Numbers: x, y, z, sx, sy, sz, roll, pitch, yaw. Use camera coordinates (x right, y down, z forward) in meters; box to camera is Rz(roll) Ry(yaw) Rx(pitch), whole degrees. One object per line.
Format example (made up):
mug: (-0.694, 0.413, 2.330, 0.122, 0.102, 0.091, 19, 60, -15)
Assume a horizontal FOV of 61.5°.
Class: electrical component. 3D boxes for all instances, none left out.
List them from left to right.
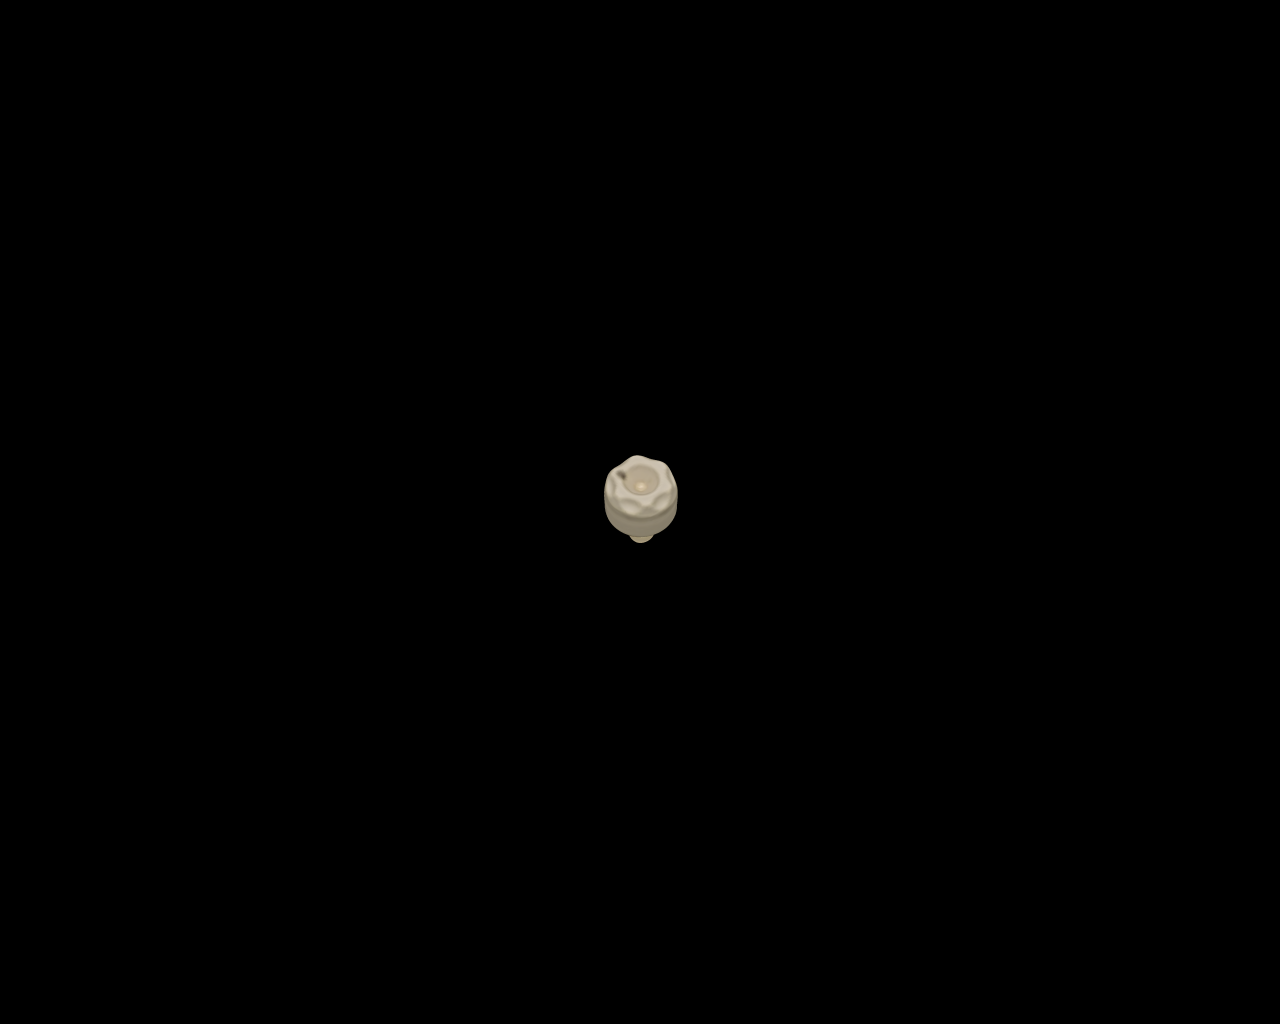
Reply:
electrical component: (0.001, -0.003, 0.650, 0.043, 0.043, 0.062, 0, -34, 0)
